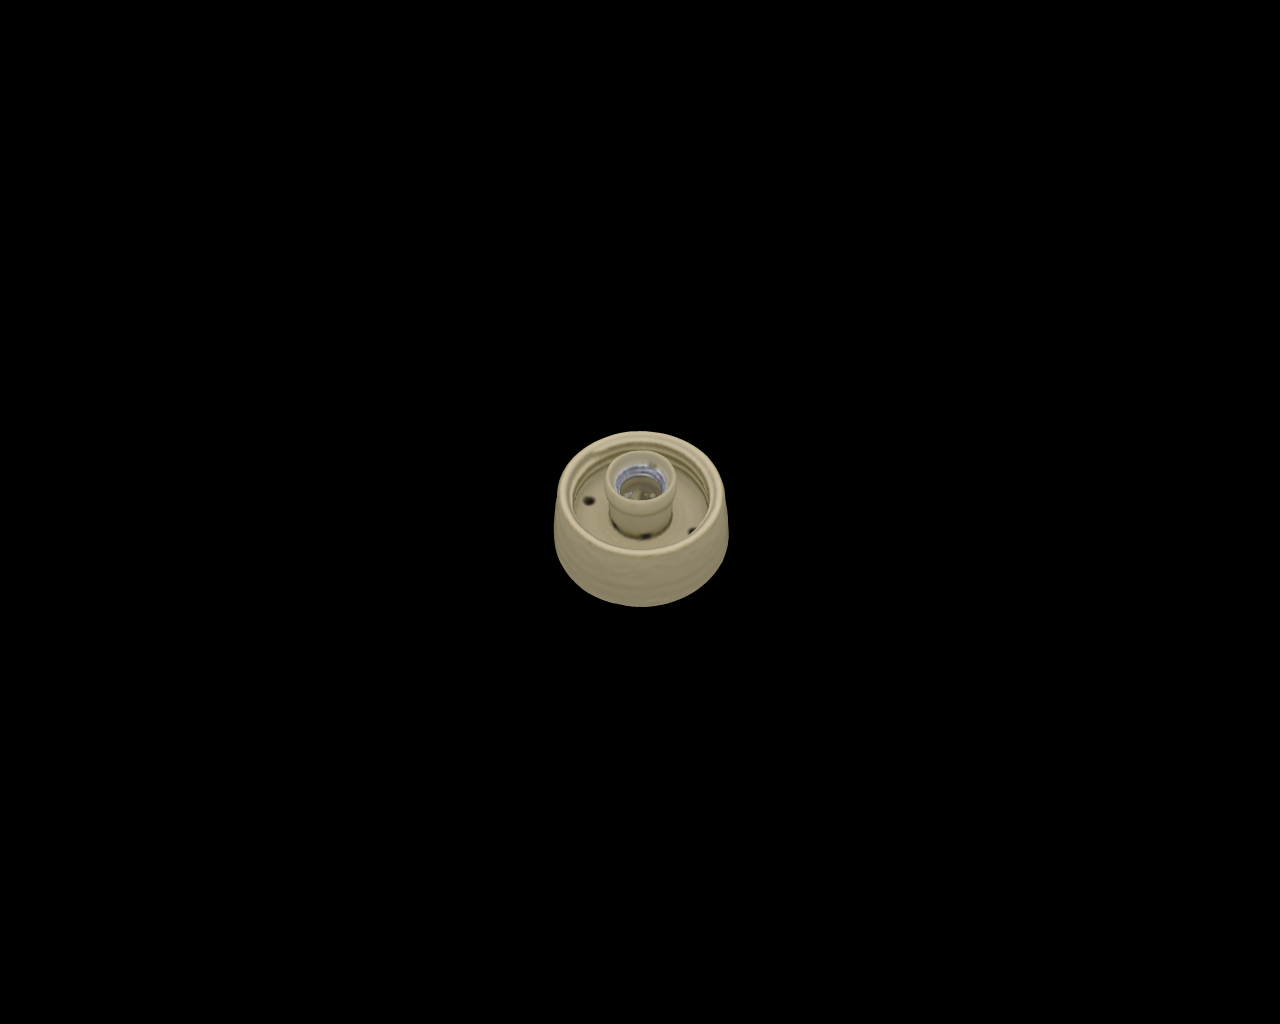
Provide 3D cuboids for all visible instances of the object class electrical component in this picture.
[{"bbox_3d":[0.001,-0.003,0.650,0.108,0.108,0.060,0,-39,0],"label":"electrical component"}]
